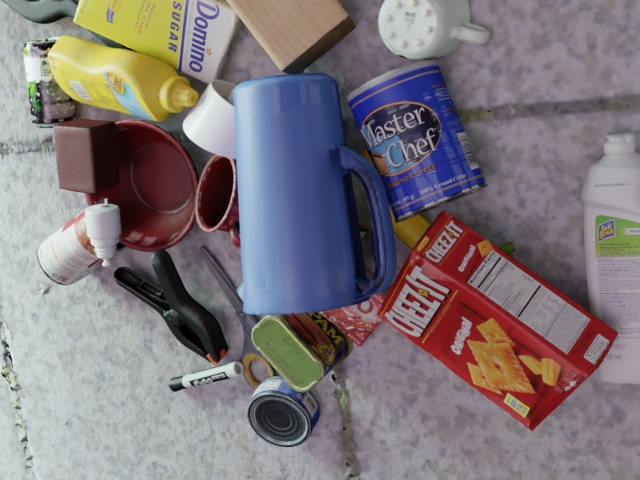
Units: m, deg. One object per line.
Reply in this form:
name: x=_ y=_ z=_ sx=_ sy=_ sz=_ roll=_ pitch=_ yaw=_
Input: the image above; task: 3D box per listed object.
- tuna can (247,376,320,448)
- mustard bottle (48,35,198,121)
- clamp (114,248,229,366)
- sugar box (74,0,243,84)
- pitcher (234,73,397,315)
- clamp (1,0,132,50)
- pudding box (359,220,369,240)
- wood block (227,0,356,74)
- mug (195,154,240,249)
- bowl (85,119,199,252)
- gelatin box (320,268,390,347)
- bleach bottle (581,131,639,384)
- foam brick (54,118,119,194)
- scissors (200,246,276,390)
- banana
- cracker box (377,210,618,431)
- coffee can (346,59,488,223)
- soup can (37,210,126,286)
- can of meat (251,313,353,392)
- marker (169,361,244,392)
tuna can: x=-0.045 y=0.210 z=1.297 sx=0.086 sy=0.033 sz=0.086 roll=9 pitch=122 yaw=15
mustard bottle: x=-0.216 y=-0.178 z=1.214 sx=0.192 sy=0.058 sz=0.096 roll=18 pitch=154 yaw=32
clamp: x=-0.170 y=0.080 z=1.298 sx=0.171 sy=0.039 sz=0.120 roll=43 pitch=151 yaw=-8
sugar box: x=-0.179 y=-0.253 z=1.199 sx=0.176 sy=0.048 sz=0.093 roll=25 pitch=114 yaw=4
pitcher: x=-0.015 y=-0.046 z=1.098 sx=0.149 sy=0.145 sz=0.243 roll=-6 pitch=94 yaw=-12
clamp: x=-0.301 y=-0.292 z=1.264 sx=0.210 sy=0.036 sz=0.164 roll=0 pitch=105 yaw=20
pudding box: x=-0.008 y=0.001 z=1.208 sx=0.090 sy=0.039 sz=0.114 roll=50 pitch=122 yaw=30
wood block: x=-0.062 y=-0.281 z=1.120 sx=0.090 sy=0.090 sz=0.206 roll=-38 pitch=89 yaw=9
mug: x=-0.081 y=-0.037 z=1.196 sx=0.093 sy=0.081 sz=0.117 roll=-47 pitch=43 yaw=39
bowl: x=-0.203 y=-0.070 z=1.279 sx=0.162 sy=0.055 sz=0.162 roll=7 pitch=109 yaw=22
gelatin box: x=0.036 y=0.067 z=1.229 sx=0.089 sy=0.030 sz=0.073 roll=40 pitch=118 yaw=7
bleach bottle: x=0.319 y=0.016 z=1.072 sx=0.103 sy=0.068 sz=0.251 roll=-3 pitch=102 yaw=23
foam brick: x=-0.270 y=-0.098 z=1.238 sx=0.051 sy=0.052 sz=0.078 roll=6 pitch=107 yaw=23
scissors: x=-0.099 y=0.108 z=1.310 sx=0.202 sy=0.016 sz=0.096 roll=44 pitch=118 yaw=6
banana: x=0.114 y=-0.022 z=1.168 sx=0.198 sy=0.037 sz=0.069 roll=35 pitch=94 yaw=8
cracker box: x=0.176 y=0.089 z=1.110 sx=0.214 sy=0.072 sz=0.164 roll=36 pitch=151 yaw=9
coffee can: x=0.099 y=-0.101 z=1.098 sx=0.103 sy=0.102 sz=0.140 roll=-23 pitch=87 yaw=28
soup can: x=-0.297 y=0.006 z=1.337 sx=0.102 sy=0.068 sz=0.068 roll=-33 pitch=91 yaw=29
can of meat: x=-0.022 y=0.118 z=1.241 sx=0.102 sy=0.083 sz=0.058 roll=47 pitch=118 yaw=5
marker: x=-0.146 y=0.172 z=1.340 sx=0.121 sy=0.020 sz=0.020 roll=-18 pitch=98 yaw=36
